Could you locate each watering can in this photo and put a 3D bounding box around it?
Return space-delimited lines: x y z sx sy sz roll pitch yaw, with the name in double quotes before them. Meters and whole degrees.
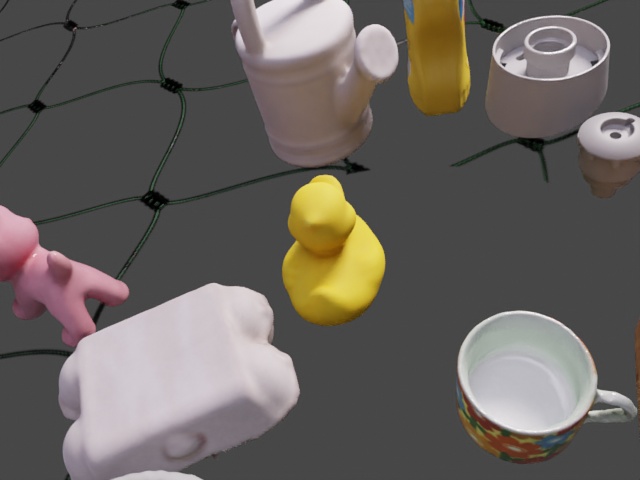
"watering can" -0.012 -0.162 0.473 0.172 0.194 0.101 9 55 22

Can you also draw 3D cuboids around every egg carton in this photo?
"egg carton" -0.092 0.095 0.368 0.150 0.069 0.107 -24 49 -5

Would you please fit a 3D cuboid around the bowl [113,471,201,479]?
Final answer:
"bowl" -0.082 0.206 0.271 0.167 0.075 0.167 -8 50 9

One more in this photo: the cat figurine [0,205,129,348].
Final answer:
"cat figurine" -0.230 0.014 0.440 0.127 0.118 0.067 15 57 25

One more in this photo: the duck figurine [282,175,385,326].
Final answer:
"duck figurine" 0.004 0.001 0.407 0.077 0.086 0.104 -5 51 12
